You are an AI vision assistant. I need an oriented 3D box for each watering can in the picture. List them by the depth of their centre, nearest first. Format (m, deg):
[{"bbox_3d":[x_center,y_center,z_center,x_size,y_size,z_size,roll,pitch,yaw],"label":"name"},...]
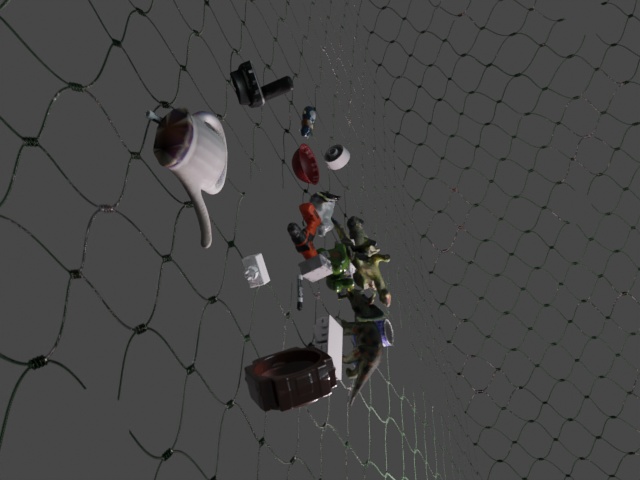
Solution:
[{"bbox_3d":[-0.303,-0.171,1.251,0.103,0.353,0.221,-8,-23,26],"label":"watering can"}]

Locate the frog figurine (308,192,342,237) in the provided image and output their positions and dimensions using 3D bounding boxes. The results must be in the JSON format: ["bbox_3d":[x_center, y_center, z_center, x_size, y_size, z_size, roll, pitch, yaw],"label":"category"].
[{"bbox_3d":[0.006,-0.099,1.966,0.123,0.157,0.139,19,17,5],"label":"frog figurine"}]

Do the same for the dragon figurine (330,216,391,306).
[{"bbox_3d":[0.147,0.096,1.992,0.123,0.237,0.417,-22,48,-25],"label":"dragon figurine"}]
